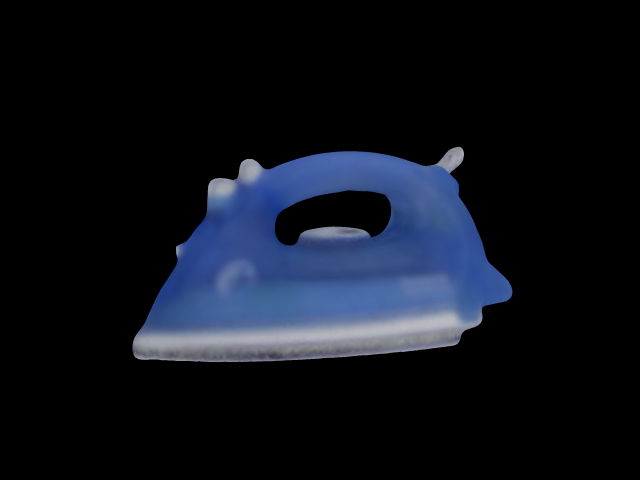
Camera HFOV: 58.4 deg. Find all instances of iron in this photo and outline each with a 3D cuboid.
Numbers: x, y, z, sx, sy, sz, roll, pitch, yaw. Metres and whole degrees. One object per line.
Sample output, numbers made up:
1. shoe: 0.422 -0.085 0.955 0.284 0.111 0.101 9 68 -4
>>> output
1. iron: 0.004 0.001 0.400 0.259 0.141 0.118 -1 4 -23
